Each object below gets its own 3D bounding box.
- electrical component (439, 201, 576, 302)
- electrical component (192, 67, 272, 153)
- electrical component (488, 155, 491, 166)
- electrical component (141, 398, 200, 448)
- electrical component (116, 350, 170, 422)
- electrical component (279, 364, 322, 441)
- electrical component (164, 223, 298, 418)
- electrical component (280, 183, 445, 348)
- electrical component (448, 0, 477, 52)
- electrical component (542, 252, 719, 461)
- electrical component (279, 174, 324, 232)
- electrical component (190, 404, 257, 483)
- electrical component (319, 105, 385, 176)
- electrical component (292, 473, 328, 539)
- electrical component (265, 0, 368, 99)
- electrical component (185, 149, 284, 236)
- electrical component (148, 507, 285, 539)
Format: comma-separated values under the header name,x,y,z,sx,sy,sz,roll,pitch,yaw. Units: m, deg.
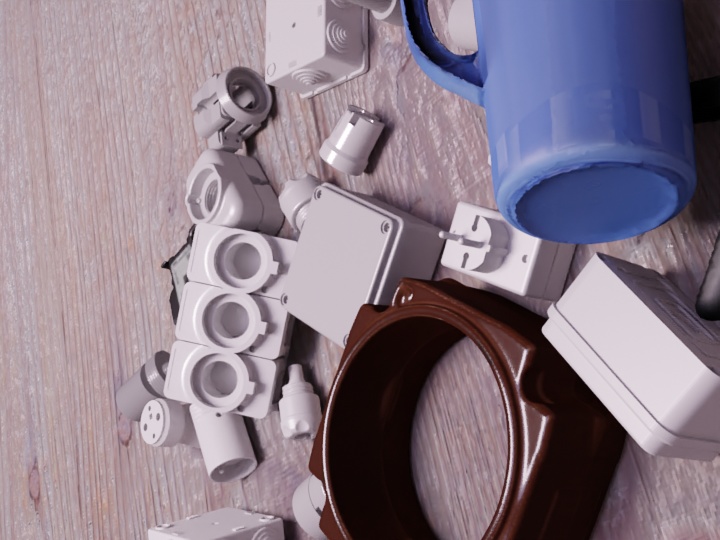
name,x,y,z,sx,sy,sz,roll,pitch,yaw
electrical component,0.087,-0.016,0.721,0.083,0.076,0.047,23,100,49
electrical component,-0.119,-0.154,1.007,0.057,0.058,0.078,-31,60,46
electrical component,0.120,-0.072,0.718,0.062,0.043,0.043,14,93,49
electrical component,-0.171,0.143,1.006,0.045,0.055,0.045,-13,72,48
electrical component,-0.202,0.112,1.059,0.081,0.043,0.043,-41,53,37
electrical component,-0.050,0.108,0.888,0.035,0.035,0.061,-34,55,41
electrical component,-0.104,0.042,0.911,0.089,0.062,0.150,12,91,7
electrical component,0.000,0.000,0.835,0.109,0.056,0.108,29,105,49
electrical component,0.108,-0.190,0.758,0.077,0.043,0.079,23,100,49
electrical component,0.167,0.050,0.611,0.057,0.078,0.113,-56,45,21
electrical component,-0.039,-0.047,0.901,0.043,0.043,0.062,-54,47,27
electrical component,-0.124,0.144,0.960,0.043,0.043,0.081,-48,49,32
electrical component,-0.006,-0.106,0.877,0.040,0.040,0.046,50,118,43
electrical component,-0.019,0.175,0.823,0.047,0.055,0.055,-45,51,39
electrical component,-0.039,-0.206,0.931,0.100,0.048,0.099,-14,72,47
electrical component,-0.119,-0.065,0.986,0.053,0.059,0.095,-54,46,27
electrical component,-0.118,0.233,0.894,0.100,0.100,0.048,-4,92,49
